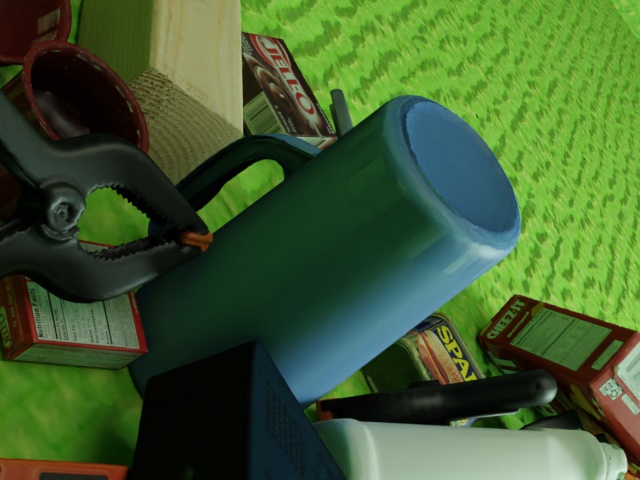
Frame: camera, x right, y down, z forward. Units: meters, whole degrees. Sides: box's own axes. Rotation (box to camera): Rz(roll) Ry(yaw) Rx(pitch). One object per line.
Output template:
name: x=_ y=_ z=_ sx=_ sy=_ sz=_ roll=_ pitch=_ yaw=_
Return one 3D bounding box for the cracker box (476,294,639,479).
cracker box: x=0.258 y=0.144 z=0.991 sx=0.164 sy=0.072 sz=0.214 roll=48 pitch=-10 yaw=-17

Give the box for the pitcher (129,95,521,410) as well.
pitcher: x=-0.006 y=0.013 z=0.650 sx=0.149 sy=0.243 sz=0.145 roll=35 pitch=37 yaw=-22

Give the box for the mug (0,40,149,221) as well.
mug: x=-0.163 y=-0.067 z=0.656 sx=0.093 sy=0.082 sz=0.117 roll=46 pitch=32 yaw=-20

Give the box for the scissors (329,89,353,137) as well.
scissors: x=0.035 y=-0.054 z=0.975 sx=0.096 sy=0.016 sz=0.202 roll=76 pitch=0 yaw=-59

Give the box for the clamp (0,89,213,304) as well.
clamp: x=-0.147 y=-0.027 z=0.566 sx=0.209 sy=0.036 sz=0.164 roll=3 pitch=98 yaw=-41

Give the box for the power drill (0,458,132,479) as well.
power drill: x=-0.127 y=0.196 z=0.480 sx=0.184 sy=0.057 sz=0.188 roll=20 pitch=48 yaw=-52

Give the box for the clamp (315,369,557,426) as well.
clamp: x=0.085 y=0.119 z=0.774 sx=0.171 sy=0.120 sz=0.039 roll=-7 pitch=72 yaw=-12

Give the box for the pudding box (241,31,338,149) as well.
pudding box: x=-0.042 y=-0.129 z=0.945 sx=0.089 sy=0.039 sz=0.113 roll=-9 pitch=70 yaw=-60

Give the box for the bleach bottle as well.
bleach bottle: x=0.110 y=0.157 z=0.736 sx=0.250 sy=0.103 sz=0.068 roll=4 pitch=77 yaw=-25

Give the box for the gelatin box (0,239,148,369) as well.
gelatin box: x=-0.149 y=0.036 z=0.629 sx=0.089 sy=0.030 sz=0.073 roll=13 pitch=53 yaw=-51

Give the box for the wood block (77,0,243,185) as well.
wood block: x=-0.119 y=-0.148 z=0.795 sx=0.090 sy=0.091 sz=0.206 roll=34 pitch=36 yaw=-36

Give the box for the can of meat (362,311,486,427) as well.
can of meat: x=0.089 y=0.118 z=0.885 sx=0.083 sy=0.058 sz=0.102 roll=-17 pitch=75 yaw=-57

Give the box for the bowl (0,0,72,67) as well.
bowl: x=-0.236 y=-0.164 z=0.668 sx=0.162 sy=0.055 sz=0.162 roll=37 pitch=35 yaw=-32
